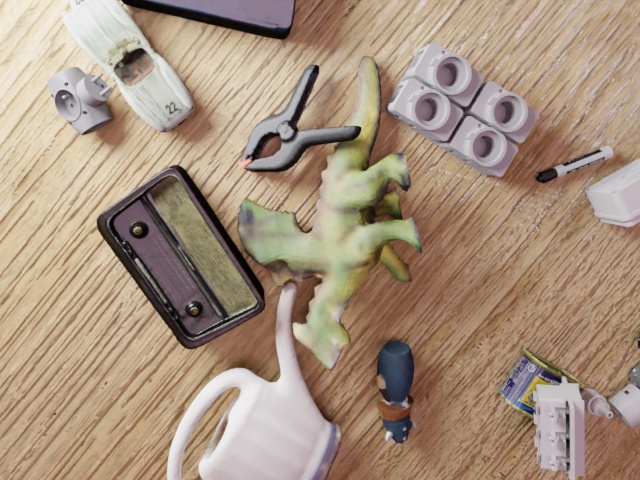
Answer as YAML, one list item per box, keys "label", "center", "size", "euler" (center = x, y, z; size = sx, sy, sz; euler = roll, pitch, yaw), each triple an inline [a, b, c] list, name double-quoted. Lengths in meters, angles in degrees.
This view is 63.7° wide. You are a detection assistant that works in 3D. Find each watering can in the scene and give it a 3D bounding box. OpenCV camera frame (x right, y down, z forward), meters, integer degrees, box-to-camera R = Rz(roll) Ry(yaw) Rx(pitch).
- label: "watering can"
  center: [-0.063, 0.254, 0.741]
  size: [0.223, 0.104, 0.349]
  euler: [35, 84, -12]

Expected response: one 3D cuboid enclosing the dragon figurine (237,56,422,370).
- label: "dragon figurine"
  center: [0.002, -0.036, 0.710]
  size: [0.243, 0.121, 0.413]
  euler: [-11, 83, 1]
